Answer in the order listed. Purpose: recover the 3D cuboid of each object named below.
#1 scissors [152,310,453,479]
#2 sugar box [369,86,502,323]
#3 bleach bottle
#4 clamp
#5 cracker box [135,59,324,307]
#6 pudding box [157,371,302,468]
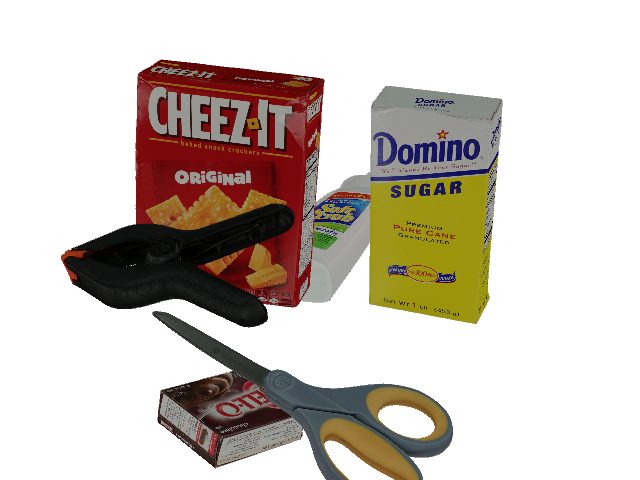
[{"bbox_3d":[-0.004,0.085,0.638,0.096,0.016,0.202,-25,51,-35],"label":"scissors"},{"bbox_3d":[0.086,-0.026,0.820,0.093,0.176,0.048,9,33,18],"label":"sugar box"},{"bbox_3d":[0.017,-0.019,1.343,0.103,0.068,0.250,10,35,21],"label":"bleach bottle"},{"bbox_3d":[-0.101,0.011,0.781,0.172,0.039,0.120,6,35,18],"label":"clamp"},{"bbox_3d":[-0.089,-0.052,1.008,0.164,0.214,0.072,8,22,10],"label":"cracker box"},{"bbox_3d":[-0.082,0.164,0.999,0.090,0.039,0.113,27,27,38],"label":"pudding box"}]
